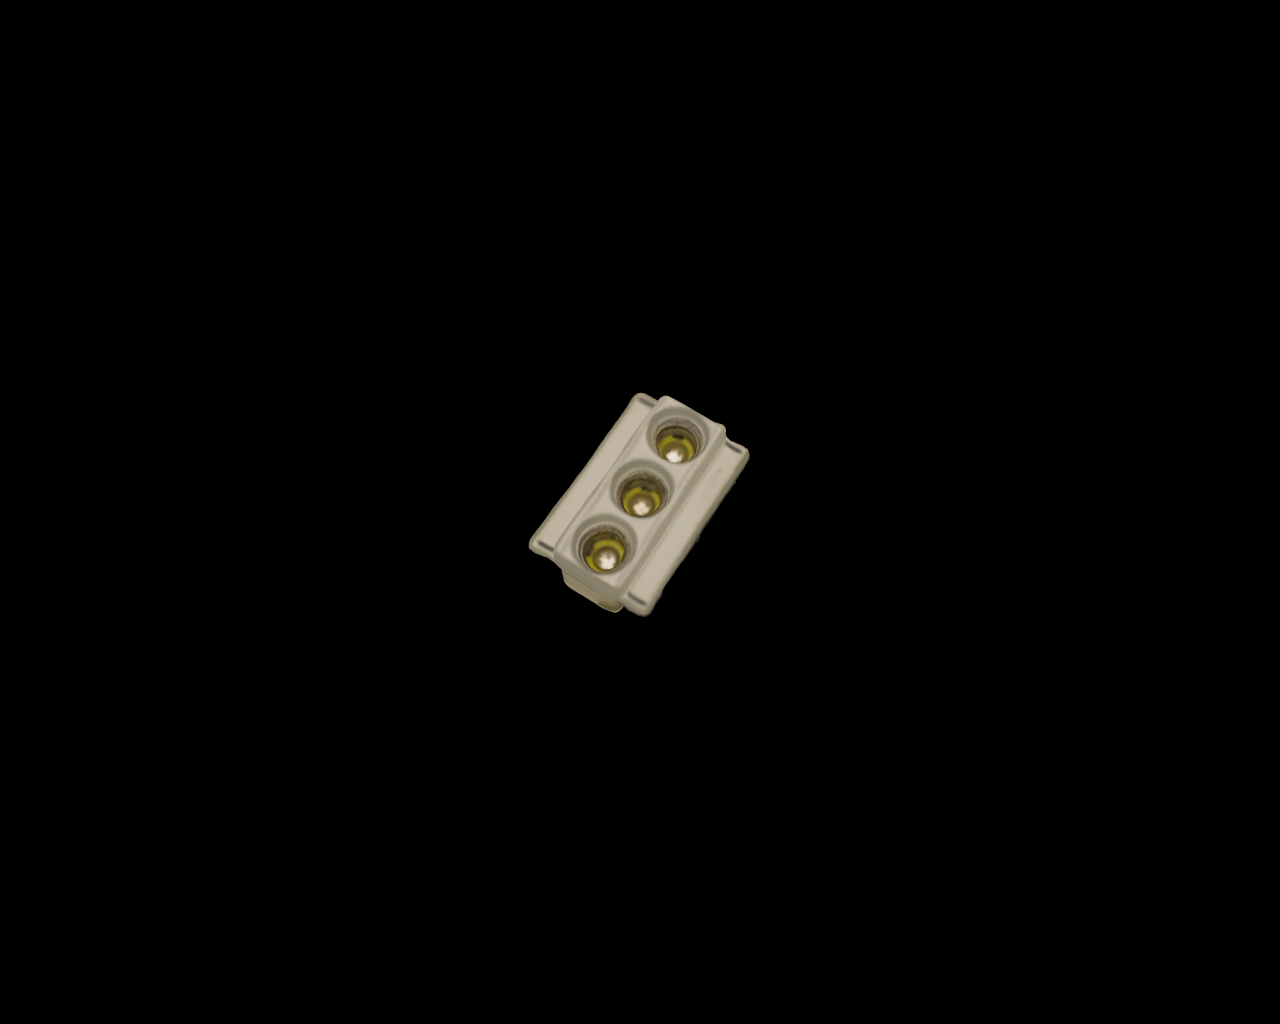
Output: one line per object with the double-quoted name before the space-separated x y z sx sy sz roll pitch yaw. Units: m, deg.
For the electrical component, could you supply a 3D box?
"electrical component" 0.001 -0.003 0.650 0.079 0.121 0.063 30 -19 12
